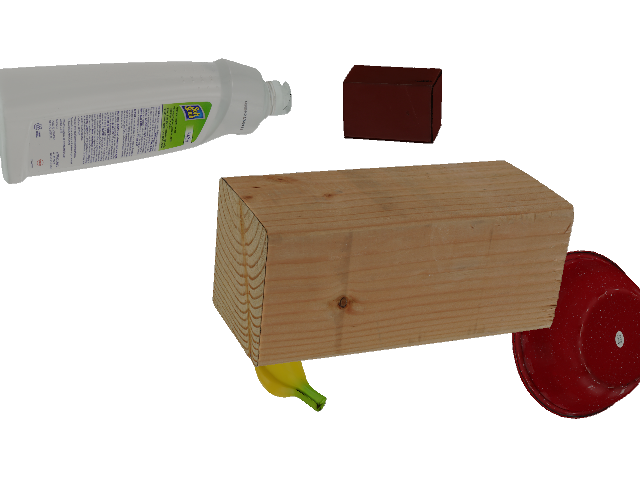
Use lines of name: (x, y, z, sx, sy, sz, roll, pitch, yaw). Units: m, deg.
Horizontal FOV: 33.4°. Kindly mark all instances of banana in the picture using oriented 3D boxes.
banana: (-0.014, 0.070, 0.868, 0.069, 0.037, 0.197, 20, 34, 0)

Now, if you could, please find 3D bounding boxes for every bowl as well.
bowl: (0.260, 0.090, 1.000, 0.161, 0.162, 0.055, 0, 0, -27)

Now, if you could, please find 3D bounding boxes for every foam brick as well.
foam brick: (0.061, -0.116, 0.902, 0.078, 0.051, 0.053, 5, 26, 14)

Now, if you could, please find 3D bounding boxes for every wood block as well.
wood block: (0.045, 0.009, 0.679, 0.205, 0.091, 0.090, -5, 26, -22)

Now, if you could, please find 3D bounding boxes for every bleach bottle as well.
bleach bottle: (-0.150, -0.109, 0.924, 0.250, 0.068, 0.103, -7, -32, -18)
